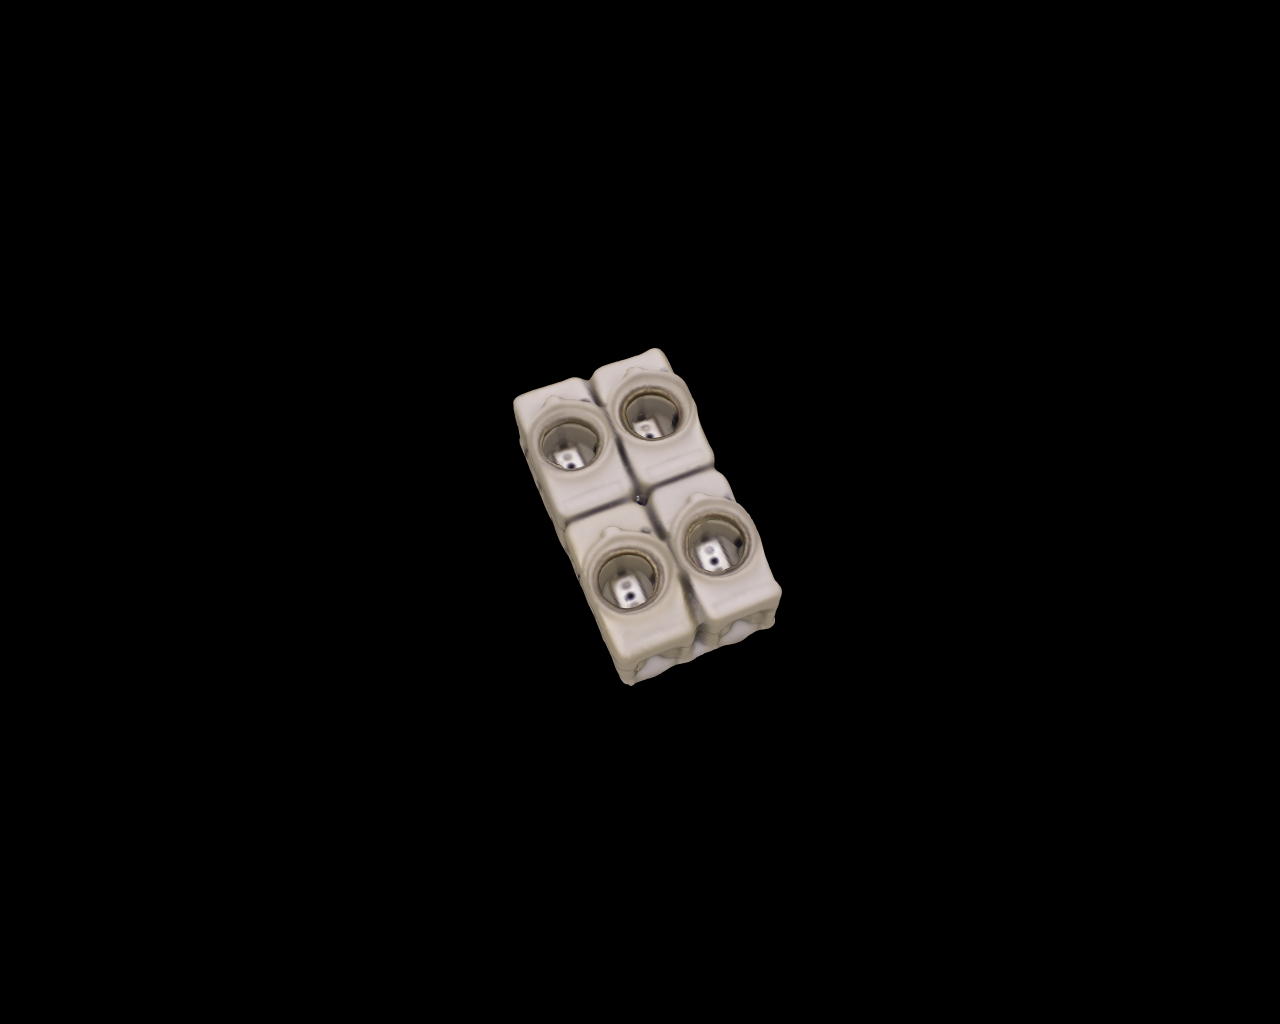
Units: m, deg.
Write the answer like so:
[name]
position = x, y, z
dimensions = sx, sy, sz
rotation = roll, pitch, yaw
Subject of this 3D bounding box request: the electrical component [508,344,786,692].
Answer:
[electrical component]
position = 0.001, -0.003, 0.650
dimensions = 0.105, 0.186, 0.060
rotation = -20, -24, -9
